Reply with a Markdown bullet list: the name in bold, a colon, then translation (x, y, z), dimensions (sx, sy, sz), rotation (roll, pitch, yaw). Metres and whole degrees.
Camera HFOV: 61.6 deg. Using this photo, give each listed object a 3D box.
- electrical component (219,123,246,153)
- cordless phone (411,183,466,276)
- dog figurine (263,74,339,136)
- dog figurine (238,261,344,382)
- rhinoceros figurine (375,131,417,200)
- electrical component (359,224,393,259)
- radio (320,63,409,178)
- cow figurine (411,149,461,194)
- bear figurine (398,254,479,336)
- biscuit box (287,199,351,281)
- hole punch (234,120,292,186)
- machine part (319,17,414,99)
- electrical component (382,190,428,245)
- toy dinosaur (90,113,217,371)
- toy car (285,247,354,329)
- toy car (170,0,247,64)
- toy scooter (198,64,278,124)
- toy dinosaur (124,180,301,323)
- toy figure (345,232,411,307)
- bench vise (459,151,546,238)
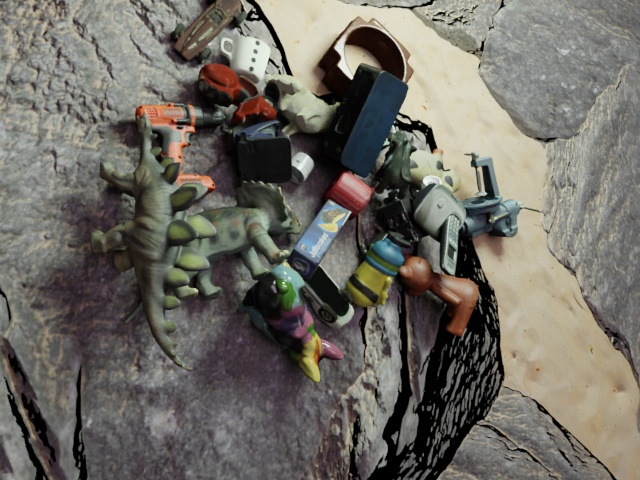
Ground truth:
- **electrical component**: translation (-0.175, -0.210, 1.132), dimensions (0.094, 0.021, 0.063), rotation (7, 78, -57)
- **cordless phone**: translation (0.264, -0.020, 1.208), dimensions (0.146, 0.089, 0.184), rotation (39, 47, -36)
- **dog figurine**: translation (-0.023, -0.308, 1.223), dimensions (0.190, 0.121, 0.172), rotation (-22, 92, -44)
- **dog figurine**: translation (-0.045, 0.167, 1.049), dimensions (0.219, 0.191, 0.108), rotation (46, 58, 6)
- **rhinoceros figurine**: translation (0.173, -0.177, 1.217), dimensions (0.073, 0.112, 0.190), rotation (14, 43, -2)
- **electrical component**: translation (0.137, 0.013, 1.252), dimensions (0.102, 0.045, 0.078), rotation (-51, 131, -24)
- **radio**: translation (0.097, -0.264, 1.194), dimensions (0.131, 0.073, 0.229), rotation (12, 105, -53)
- **cow figurine**: translation (0.267, -0.161, 1.333), dimensions (0.195, 0.085, 0.127), rotation (15, 73, -20)
- **bear figurine**: translation (0.264, 0.121, 1.262), dimensions (0.196, 0.120, 0.131), rotation (18, 113, 4)
- **biscuit box**: translation (-0.002, -0.003, 1.124), dimensions (0.059, 0.062, 0.203), rotation (31, 41, 1)
- **hole punch**: translation (-0.123, -0.181, 1.121), dimensions (0.116, 0.142, 0.092), rotation (-8, 42, -12)
- **machine part**: translation (0.114, -0.422, 1.316), dimensions (0.201, 0.087, 0.201), rotation (39, 64, -13)
- **electrical component**: translation (0.204, -0.057, 1.268), dimensions (0.115, 0.058, 0.134), rotation (-25, 92, -58)
- **toy dinosaur**: translation (-0.290, -0.007, 0.943), dimensions (0.199, 0.105, 0.471), rotation (-8, 77, 13)
- **toy car**: translation (-0.005, 0.099, 1.149), dimensions (0.201, 0.056, 0.073), rotation (50, 56, -5)
- **toy car**: translation (-0.239, -0.467, 1.165), dimensions (0.089, 0.053, 0.202), rotation (43, 62, -16)
- **toy scooter**: translation (-0.179, -0.291, 1.104), dimensions (0.184, 0.075, 0.135), rotation (30, 35, -6)
- **toy dinosaur**: translation (-0.203, 0.004, 1.042), dimensions (0.405, 0.131, 0.192), rotation (-19, 70, -22)
- **toy figure**: translation (0.124, 0.065, 1.179), dimensions (0.089, 0.082, 0.180), rotation (25, 105, -8)
- **bench vise**: translation (0.435, -0.114, 1.380), dimensions (0.224, 0.129, 0.240), rotation (-16, 103, -14)
